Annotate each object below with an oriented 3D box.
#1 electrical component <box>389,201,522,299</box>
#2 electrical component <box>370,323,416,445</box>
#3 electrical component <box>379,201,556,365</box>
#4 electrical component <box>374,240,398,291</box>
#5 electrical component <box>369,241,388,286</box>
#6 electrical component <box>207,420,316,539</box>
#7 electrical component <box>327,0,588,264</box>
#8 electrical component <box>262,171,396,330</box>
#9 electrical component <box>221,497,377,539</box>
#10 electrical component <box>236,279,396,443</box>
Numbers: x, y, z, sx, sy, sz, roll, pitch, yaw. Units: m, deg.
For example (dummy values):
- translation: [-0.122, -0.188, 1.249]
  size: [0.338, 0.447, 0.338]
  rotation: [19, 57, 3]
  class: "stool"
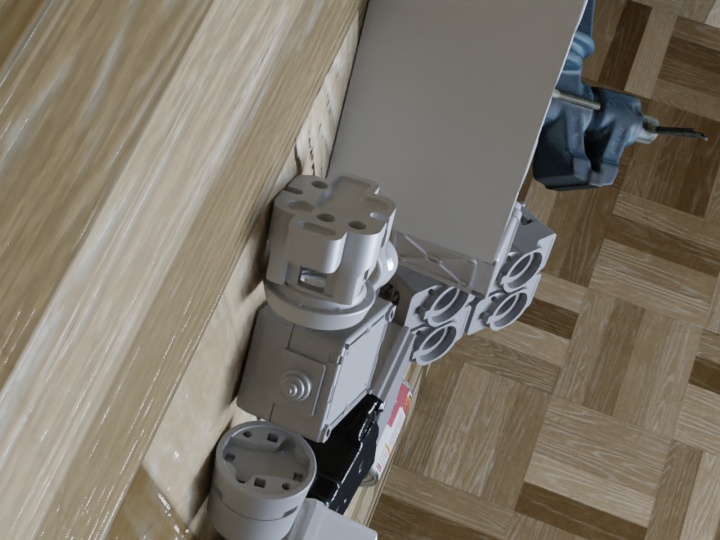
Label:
- translation: [0.072, -0.032, 0.900]
  size: [0.108, 0.109, 0.056]
  rotation: [87, 27, -71]
  class: "electrical component"
- translation: [0.000, 0.113, 0.966]
  size: [0.108, 0.056, 0.108]
  rotation: [-60, 168, -52]
  class: "electrical component"
- translation: [0.099, 0.017, 1.047]
  size: [0.186, 0.060, 0.105]
  rotation: [-22, 143, -32]
  class: "electrical component"
- translation: [0.000, 0.000, 0.742]
  size: [0.046, 0.040, 0.040]
  rotation: [-50, 159, -55]
  class: "electrical component"
- translation: [-0.001, -0.016, 0.697]
  size: [0.046, 0.040, 0.040]
  rotation: [-71, 176, -49]
  class: "electrical component"
- translation: [-0.056, 0.120, 0.596]
  size: [0.055, 0.055, 0.047]
  rotation: [-60, 171, -52]
  class: "electrical component"
- translation: [0.056, -0.111, 0.592]
  size: [0.060, 0.105, 0.186]
  rotation: [-58, 166, -57]
  class: "electrical component"
- translation: [-0.017, -0.008, 0.532]
  size: [0.078, 0.058, 0.057]
  rotation: [-58, 163, -60]
  class: "electrical component"
- translation: [-0.052, 0.196, 0.657]
  size: [0.109, 0.056, 0.108]
  rotation: [-18, -134, 62]
  class: "electrical component"
- translation: [-0.029, 0.047, 0.595]
  size: [0.096, 0.061, 0.061]
  rotation: [-35, 143, -65]
  class: "electrical component"
